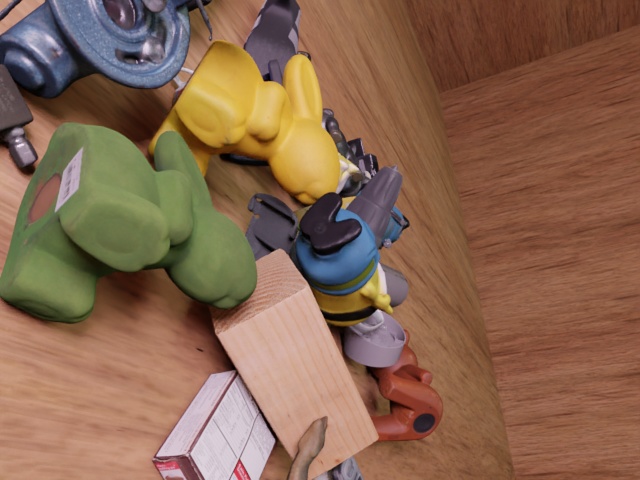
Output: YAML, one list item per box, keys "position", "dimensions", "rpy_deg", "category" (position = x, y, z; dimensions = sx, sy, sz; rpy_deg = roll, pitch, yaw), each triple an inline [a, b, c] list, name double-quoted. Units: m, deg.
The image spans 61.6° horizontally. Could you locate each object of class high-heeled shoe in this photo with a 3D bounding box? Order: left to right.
- position: [-0.073, -0.269, 0.816]
  dimensions: [0.145, 0.086, 0.248]
  rpy_deg: [146, -45, -77]
  category: "high-heeled shoe"

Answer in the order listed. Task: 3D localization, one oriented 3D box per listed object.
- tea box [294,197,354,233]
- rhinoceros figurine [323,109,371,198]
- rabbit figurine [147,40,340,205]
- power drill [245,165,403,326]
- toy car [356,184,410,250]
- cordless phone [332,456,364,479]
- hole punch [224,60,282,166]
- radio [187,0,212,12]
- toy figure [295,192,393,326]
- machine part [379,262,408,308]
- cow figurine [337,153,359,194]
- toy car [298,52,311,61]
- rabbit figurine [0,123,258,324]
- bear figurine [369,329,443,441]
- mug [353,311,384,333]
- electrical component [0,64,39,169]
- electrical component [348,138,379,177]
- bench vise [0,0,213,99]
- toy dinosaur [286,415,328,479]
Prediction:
- position: [0.018, -0.009, 0.820]
  dimensions: [0.169, 0.068, 0.098]
  rpy_deg: [-15, 87, -68]
  category: "tea box"
- position: [0.031, -0.140, 0.950]
  dimensions: [0.190, 0.073, 0.112]
  rpy_deg: [55, 18, -38]
  category: "rhinoceros figurine"
- position: [-0.054, -0.102, 0.519]
  dimensions: [0.173, 0.122, 0.162]
  rpy_deg: [32, 45, -15]
  category: "rabbit figurine"
- position: [-0.001, -0.002, 0.642]
  dimensions: [0.207, 0.086, 0.232]
  rpy_deg: [6, 112, -59]
  category: "power drill"
- position: [0.085, -0.024, 0.952]
  dimensions: [0.109, 0.103, 0.161]
  rpy_deg: [43, -5, 6]
  category: "toy car"
- position: [0.057, 0.327, 0.663]
  dimensions: [0.146, 0.089, 0.184]
  rpy_deg: [-36, 110, -67]
  category: "cordless phone"
- position: [-0.077, -0.151, 0.678]
  dimensions: [0.116, 0.092, 0.142]
  rpy_deg: [31, 44, -84]
  category: "hole punch"
- position: [-0.161, -0.353, 0.605]
  dimensions: [0.230, 0.073, 0.131]
  rpy_deg: [-81, 150, -43]
  category: "radio"
- position: [0.018, 0.026, 0.543]
  dimensions: [0.180, 0.089, 0.082]
  rpy_deg: [61, 21, -59]
  category: "toy figure"
- position: [0.100, 0.079, 0.956]
  dimensions: [0.243, 0.079, 0.079]
  rpy_deg: [22, 55, -64]
  category: "machine part"
- position: [-0.007, -0.093, 0.797]
  dimensions: [0.068, 0.098, 0.167]
  rpy_deg: [39, 14, 12]
  category: "cow figurine"
- position: [-0.036, -0.212, 0.845]
  dimensions: [0.089, 0.053, 0.202]
  rpy_deg: [82, 10, -50]
  category: "toy car"
- position: [-0.126, -0.004, 0.403]
  dimensions: [0.170, 0.121, 0.159]
  rpy_deg: [31, 25, -42]
  category: "rabbit figurine"
- position: [0.120, 0.230, 0.885]
  dimensions: [0.132, 0.120, 0.196]
  rpy_deg: [14, 21, -20]
  category: "bear figurine"
- position: [0.040, 0.090, 0.781]
  dimensions: [0.107, 0.081, 0.109]
  rpy_deg: [-15, 68, -49]
  category: "mug"
- position: [-0.221, -0.086, 0.343]
  dimensions: [0.063, 0.021, 0.093]
  rpy_deg: [-61, 133, -60]
  category: "electrical component"
- position: [0.077, -0.142, 1.050]
  dimensions: [0.047, 0.075, 0.119]
  rpy_deg: [-5, 84, -69]
  category: "electrical component"
- position: [-0.118, -0.193, 0.402]
  dimensions: [0.224, 0.241, 0.128]
  rpy_deg: [-54, 131, -43]
  category: "bench vise"
- position: [-0.006, 0.394, 0.449]
  dimensions: [0.198, 0.105, 0.471]
  rpy_deg: [41, 48, -61]
  category: "toy dinosaur"
